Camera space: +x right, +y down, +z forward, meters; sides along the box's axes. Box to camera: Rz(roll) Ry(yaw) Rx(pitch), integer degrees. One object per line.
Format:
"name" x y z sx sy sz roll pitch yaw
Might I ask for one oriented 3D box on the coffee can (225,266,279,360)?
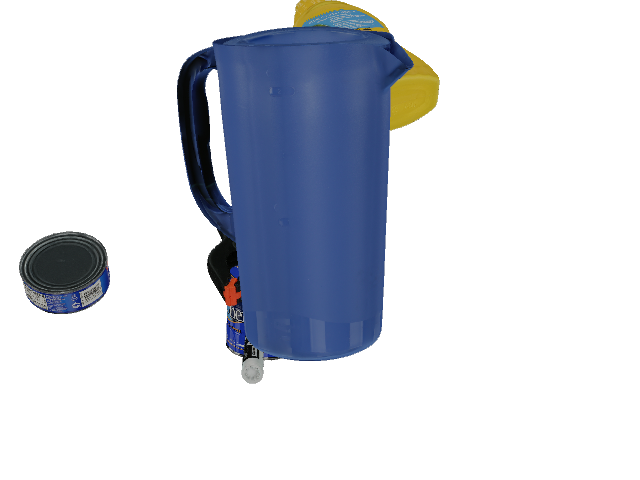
"coffee can" -0.075 0.075 1.431 0.103 0.140 0.103 2 20 -1

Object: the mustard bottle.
"mustard bottle" 0.024 -0.175 0.997 0.096 0.058 0.192 -19 46 -18

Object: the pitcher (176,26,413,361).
"pitcher" -0.019 -0.039 0.811 0.144 0.243 0.149 -8 16 -21

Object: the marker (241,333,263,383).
"marker" -0.061 0.096 0.973 0.020 0.020 0.121 0 18 -2

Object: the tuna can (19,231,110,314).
"tuna can" -0.252 0.032 1.058 0.086 0.034 0.086 0 44 0

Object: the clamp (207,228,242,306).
"clamp" -0.074 0.008 1.226 0.120 0.039 0.171 -5 42 6
